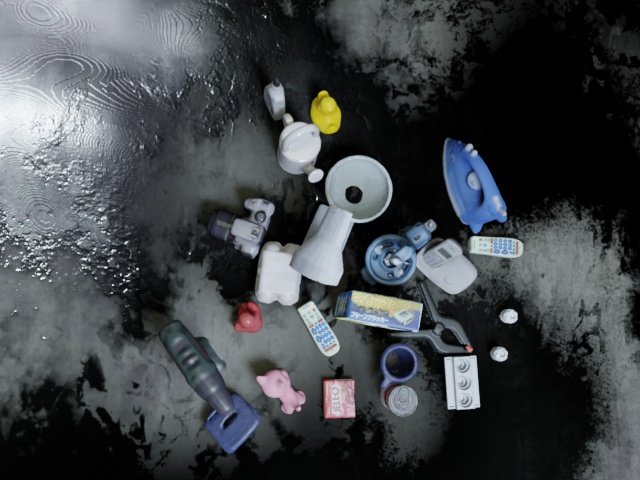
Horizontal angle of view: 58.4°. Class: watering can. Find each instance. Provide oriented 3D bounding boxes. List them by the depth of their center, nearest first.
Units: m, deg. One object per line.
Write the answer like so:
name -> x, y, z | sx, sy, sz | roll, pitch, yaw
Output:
watering can -> -0.043, -0.221, 1.356 | 0.173, 0.194, 0.101 | 43, 80, 0

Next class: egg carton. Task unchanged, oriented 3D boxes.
egg carton -> -0.098, 0.080, 1.374 | 0.107, 0.069, 0.150 | 6, 82, -6

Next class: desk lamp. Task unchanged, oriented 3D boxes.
desk lamp -> 0.012, 0.005, 1.324 | 0.118, 0.213, 0.203 | 22, 81, -3

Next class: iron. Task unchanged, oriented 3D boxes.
iron -> 0.386, -0.155, 1.425 | 0.119, 0.141, 0.258 | -23, 86, -9

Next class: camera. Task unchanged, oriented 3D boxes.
camera -> -0.191, -0.042, 1.362 | 0.137, 0.100, 0.143 | 19, 81, -4

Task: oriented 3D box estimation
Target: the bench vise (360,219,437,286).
bench vise -> 0.188, 0.014, 1.340 | 0.121, 0.219, 0.207 | 32, 80, -1

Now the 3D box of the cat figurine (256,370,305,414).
cat figurine -> -0.088, 0.345, 1.317 | 0.067, 0.117, 0.128 | -41, 89, -10

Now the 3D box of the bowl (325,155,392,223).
bowl -> 0.091, -0.121, 1.420 | 0.167, 0.074, 0.167 | 1, 83, -7

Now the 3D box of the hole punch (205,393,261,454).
hole punch -> -0.201, 0.417, 1.307 | 0.101, 0.091, 0.109 | 44, 80, 0

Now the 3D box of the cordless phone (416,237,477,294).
cordless phone -> 0.316, 0.056, 1.368 | 0.147, 0.185, 0.094 | 38, 80, -1

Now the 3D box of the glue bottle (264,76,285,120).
glue bottle -> -0.106, -0.351, 1.376 | 0.037, 0.173, 0.078 | -21, 85, -9

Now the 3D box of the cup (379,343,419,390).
cup -> 0.173, 0.302, 1.365 | 0.091, 0.095, 0.118 | 35, 80, -1

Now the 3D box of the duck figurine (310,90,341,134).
duck figurine -> 0.018, -0.323, 1.431 | 0.077, 0.086, 0.104 | -17, 85, -8

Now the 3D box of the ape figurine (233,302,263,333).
ape figurine -> -0.169, 0.186, 1.340 | 0.078, 0.092, 0.076 | -37, 88, -10

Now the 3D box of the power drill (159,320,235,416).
power drill -> -0.260, 0.277, 1.259 | 0.076, 0.208, 0.229 | -39, 88, -10
